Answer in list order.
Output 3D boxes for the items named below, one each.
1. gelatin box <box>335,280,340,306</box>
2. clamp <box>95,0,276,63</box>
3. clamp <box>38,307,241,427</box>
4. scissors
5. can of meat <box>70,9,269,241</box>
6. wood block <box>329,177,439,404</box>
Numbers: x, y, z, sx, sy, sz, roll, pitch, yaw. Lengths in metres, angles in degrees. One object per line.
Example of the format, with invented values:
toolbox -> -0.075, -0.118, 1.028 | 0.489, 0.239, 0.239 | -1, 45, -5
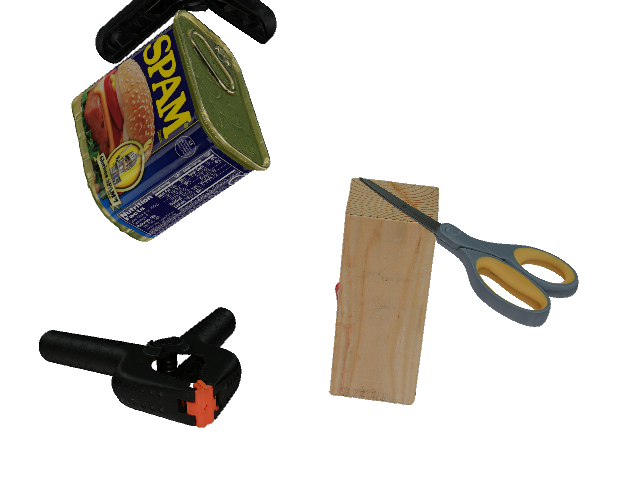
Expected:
gelatin box -> 0.060, 0.092, 1.327 | 0.073, 0.089, 0.030 | 5, 28, 21
clamp -> -0.083, -0.180, 0.756 | 0.120, 0.039, 0.171 | 3, 44, 5
clamp -> -0.109, 0.092, 0.817 | 0.164, 0.036, 0.210 | -10, 14, -28
scissors -> 0.121, -0.002, 0.835 | 0.096, 0.016, 0.202 | -10, 39, -30
can of meat -> -0.085, -0.061, 0.585 | 0.084, 0.102, 0.057 | -33, -37, 19
wood block -> 0.064, 0.052, 1.079 | 0.090, 0.206, 0.090 | 7, 26, 4
